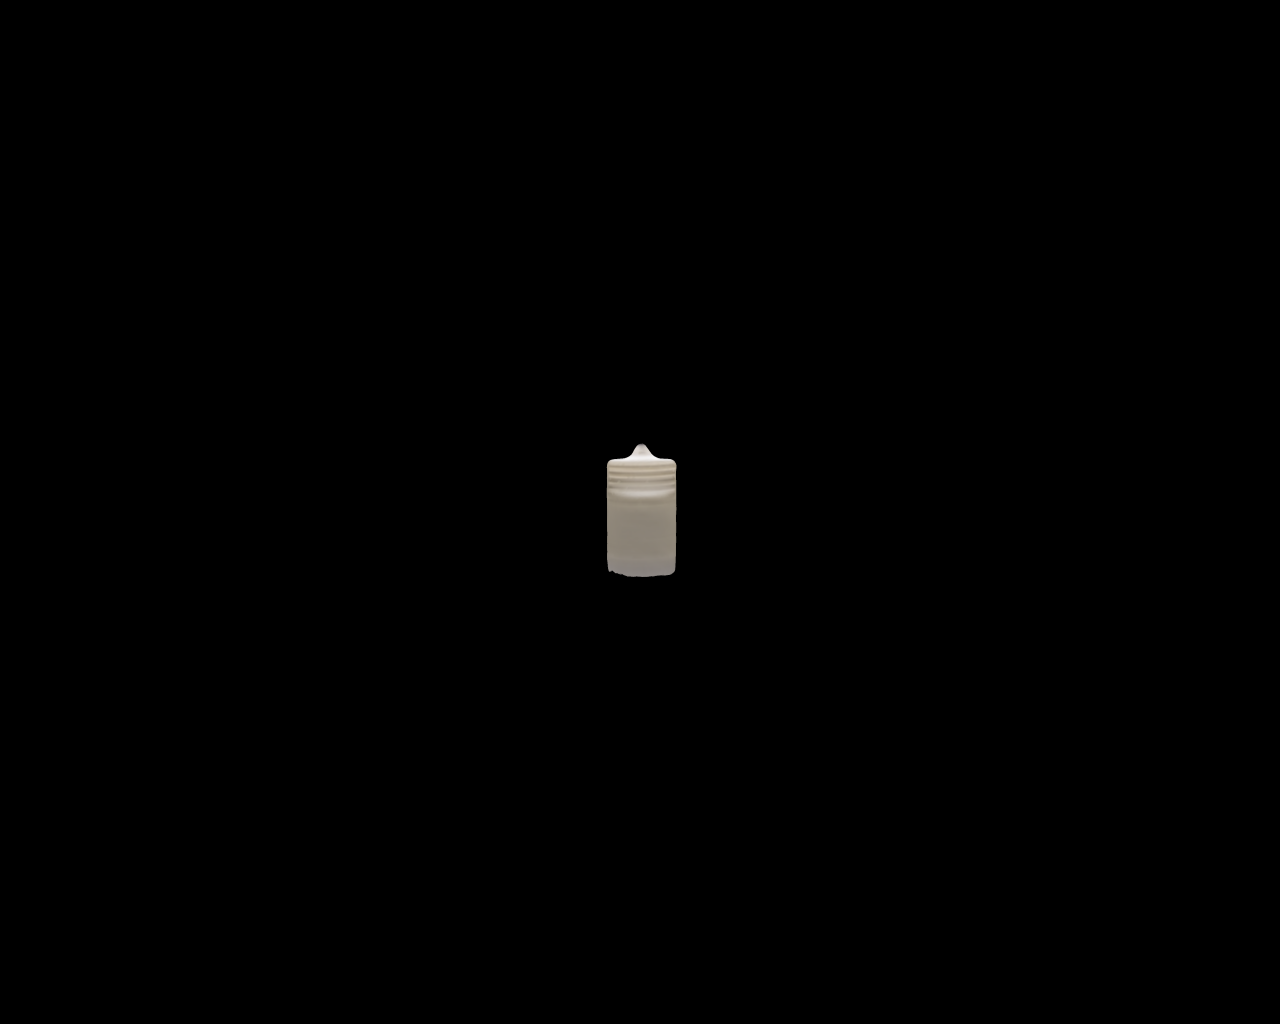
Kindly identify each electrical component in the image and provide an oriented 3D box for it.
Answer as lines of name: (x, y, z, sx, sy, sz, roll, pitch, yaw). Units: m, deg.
electrical component: (0.001, -0.003, 0.650, 0.043, 0.080, 0.043, 0, 7, 0)
